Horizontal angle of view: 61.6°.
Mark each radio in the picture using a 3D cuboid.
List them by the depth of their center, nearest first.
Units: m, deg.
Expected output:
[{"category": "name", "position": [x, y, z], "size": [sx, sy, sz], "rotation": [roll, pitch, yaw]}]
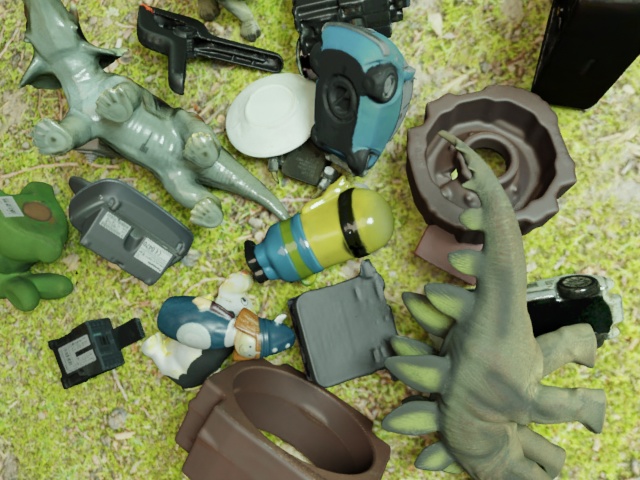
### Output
[{"category": "radio", "position": [0.261, -0.221, 0.500], "size": [0.073, 0.229, 0.131], "rotation": [13, 88, 11]}]

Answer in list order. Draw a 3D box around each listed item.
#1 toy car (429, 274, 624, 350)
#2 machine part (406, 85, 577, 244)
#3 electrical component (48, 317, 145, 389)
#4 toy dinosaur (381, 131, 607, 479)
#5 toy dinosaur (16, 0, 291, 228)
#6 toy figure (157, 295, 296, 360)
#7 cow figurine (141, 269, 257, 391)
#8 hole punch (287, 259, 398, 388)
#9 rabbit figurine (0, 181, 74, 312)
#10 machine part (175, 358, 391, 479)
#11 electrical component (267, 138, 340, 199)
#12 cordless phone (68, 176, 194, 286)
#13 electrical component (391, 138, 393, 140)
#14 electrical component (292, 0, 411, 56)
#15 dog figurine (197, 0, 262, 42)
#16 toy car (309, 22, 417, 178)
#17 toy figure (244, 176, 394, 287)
[{"category": "toy car", "position": [0.219, 0.084, 0.583], "size": [0.202, 0.056, 0.073], "rotation": [-10, 102, 14]}, {"category": "machine part", "position": [0.177, -0.080, 0.578], "size": [0.179, 0.056, 0.179], "rotation": [-1, 70, 4]}, {"category": "electrical component", "position": [-0.301, 0.146, 0.732], "size": [0.119, 0.047, 0.075], "rotation": [-23, 83, 15]}, {"category": "toy dinosaur", "position": [0.163, 0.131, 0.522], "size": [0.199, 0.105, 0.470], "rotation": [5, 113, 12]}, {"category": "toy dinosaur", "position": [-0.201, -0.132, 0.656], "size": [0.404, 0.192, 0.131], "rotation": [36, 109, -31]}, {"category": "toy figure", "position": [-0.105, 0.103, 0.609], "size": [0.155, 0.064, 0.058], "rotation": [12, 60, 10]}, {"category": "cow figurine", "position": [-0.133, 0.115, 0.675], "size": [0.167, 0.068, 0.098], "rotation": [-40, 83, 13]}, {"category": "hole punch", "position": [0.025, 0.105, 0.633], "size": [0.116, 0.092, 0.142], "rotation": [-13, 81, -17]}, {"category": "rabbit figurine", "position": [-0.419, 0.024, 0.753], "size": [0.159, 0.121, 0.170], "rotation": [45, 117, 6]}, {"category": "machine part", "position": [-0.035, 0.220, 0.574], "size": [0.202, 0.201, 0.087], "rotation": [32, 99, 14]}, {"category": "electrical component", "position": [-0.015, -0.095, 0.664], "size": [0.102, 0.045, 0.078], "rotation": [28, 96, 15]}, {"category": "cordless phone", "position": [-0.265, -0.026, 0.712], "size": [0.184, 0.146, 0.088], "rotation": [24, 76, 51]}, {"category": "electrical component", "position": [0.066, -0.152, 0.656], "size": [0.063, 0.021, 0.094], "rotation": [28, 95, 15]}, {"category": "electrical component", "position": [0.034, -0.280, 0.618], "size": [0.134, 0.058, 0.115], "rotation": [-11, 56, 7]}, {"category": "dog figurine", "position": [-0.134, -0.345, 0.634], "size": [0.172, 0.190, 0.121], "rotation": [29, 95, 16]}, {"category": "toy car", "position": [0.054, -0.155, 0.590], "size": [0.109, 0.103, 0.161], "rotation": [36, 137, 37]}, {"category": "toy figure", "position": [0.000, 0.001, 0.631], "size": [0.180, 0.082, 0.089], "rotation": [-25, 53, 6]}]
